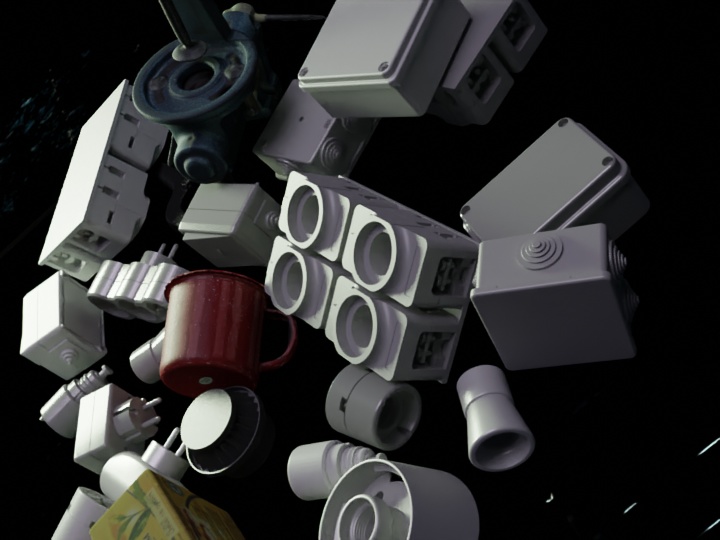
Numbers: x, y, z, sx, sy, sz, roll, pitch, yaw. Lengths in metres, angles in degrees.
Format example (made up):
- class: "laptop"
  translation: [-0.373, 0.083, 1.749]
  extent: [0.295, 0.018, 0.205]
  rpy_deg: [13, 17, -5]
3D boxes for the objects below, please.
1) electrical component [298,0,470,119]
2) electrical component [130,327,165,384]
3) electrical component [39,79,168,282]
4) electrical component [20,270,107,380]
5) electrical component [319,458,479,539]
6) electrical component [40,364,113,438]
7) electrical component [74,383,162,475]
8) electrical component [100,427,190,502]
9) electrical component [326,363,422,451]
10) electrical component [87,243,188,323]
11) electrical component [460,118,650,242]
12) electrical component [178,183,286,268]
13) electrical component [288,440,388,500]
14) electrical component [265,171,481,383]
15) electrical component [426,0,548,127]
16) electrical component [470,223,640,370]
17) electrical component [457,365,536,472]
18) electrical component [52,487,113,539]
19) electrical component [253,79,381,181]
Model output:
- class: "electrical component"
  translation: [0.019, -0.183, 0.887]
  extent: [0.109, 0.056, 0.108]
  rpy_deg: [6, 64, 43]
- class: "electrical component"
  translation: [-0.173, 0.073, 0.961]
  extent: [0.065, 0.044, 0.044]
  rpy_deg: [-34, 43, 23]
- class: "electrical component"
  translation: [-0.264, -0.091, 1.128]
  extent: [0.105, 0.060, 0.186]
  rpy_deg: [-33, 40, 44]
- class: "electrical component"
  translation: [-0.293, 0.061, 1.056]
  extent: [0.061, 0.062, 0.096]
  rpy_deg: [-33, 43, 16]
- class: "electrical component"
  translation: [0.022, 0.175, 0.715]
  extent: [0.099, 0.064, 0.099]
  rpy_deg: [-29, 49, 39]
- class: "electrical component"
  translation: [-0.260, 0.120, 0.999]
  extent: [0.078, 0.040, 0.040]
  rpy_deg: [-47, 41, 1]
- class: "electrical component"
  translation: [-0.202, 0.134, 0.932]
  extent: [0.077, 0.047, 0.065]
  rpy_deg: [-27, 45, 23]
- class: "electrical component"
  translation: [-0.165, 0.166, 0.878]
  extent: [0.077, 0.044, 0.079]
  rpy_deg: [20, 73, 47]
- class: "electrical component"
  translation: [0.011, 0.099, 0.773]
  extent: [0.047, 0.055, 0.055]
  rpy_deg: [20, 73, 43]
- class: "electrical component"
  translation: [-0.195, 0.007, 1.021]
  extent: [0.138, 0.052, 0.073]
  rpy_deg: [3, 61, 42]
- class: "electrical component"
  translation: [0.138, -0.044, 0.771]
  extent: [0.113, 0.057, 0.078]
  rpy_deg: [-42, 41, 7]
- class: "electrical component"
  translation: [-0.108, -0.038, 0.974]
  extent: [0.096, 0.062, 0.061]
  rpy_deg: [5, 63, 43]
- class: "electrical component"
  translation: [-0.016, 0.142, 0.772]
  extent: [0.078, 0.040, 0.040]
  rpy_deg: [-15, 51, 32]
- class: "electrical component"
  translation: [0.000, 0.000, 0.814]
  extent: [0.186, 0.060, 0.105]
  rpy_deg: [31, 111, 51]
- class: "electrical component"
  translation: [0.062, -0.195, 0.951]
  extent: [0.186, 0.060, 0.105]
  rpy_deg: [22, 75, 47]
- class: "electrical component"
  translation: [0.127, 0.018, 0.700]
  extent: [0.100, 0.099, 0.048]
  rpy_deg: [-8, 49, 22]
- class: "electrical component"
  translation: [0.088, 0.096, 0.719]
  extent: [0.044, 0.044, 0.065]
  rpy_deg: [-33, 38, 17]
- class: "electrical component"
  translation: [-0.219, 0.212, 0.883]
  extent: [0.055, 0.055, 0.047]
  rpy_deg: [21, 78, 47]
- class: "electrical component"
  translation: [-0.041, -0.127, 0.993]
  extent: [0.100, 0.048, 0.099]
  rpy_deg: [17, 73, 43]
